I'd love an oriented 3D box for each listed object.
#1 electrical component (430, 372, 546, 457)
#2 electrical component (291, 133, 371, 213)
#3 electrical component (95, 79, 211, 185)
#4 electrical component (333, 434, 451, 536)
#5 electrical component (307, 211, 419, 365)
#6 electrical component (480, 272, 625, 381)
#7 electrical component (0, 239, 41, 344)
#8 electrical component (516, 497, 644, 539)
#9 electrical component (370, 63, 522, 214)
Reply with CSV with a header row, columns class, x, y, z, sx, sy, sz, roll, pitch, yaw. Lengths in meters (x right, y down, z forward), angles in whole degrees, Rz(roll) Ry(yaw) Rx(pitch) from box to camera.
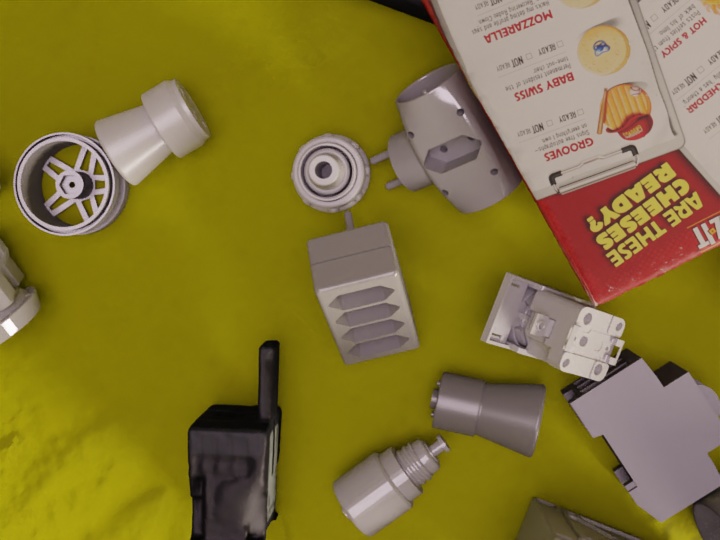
class,x,y,z,sx,sy,sz,roll,pitch,yaw
electrical component,0.075,0.084,0.646,0.065,0.044,0.044,12,94,7
electrical component,-0.019,-0.058,0.632,0.048,0.062,0.048,0,93,3
electrical component,-0.124,-0.083,0.645,0.055,0.045,0.045,-30,91,4
electrical component,0.020,0.127,0.651,0.078,0.040,0.040,-36,91,4
electrical component,0.000,0.000,0.634,0.047,0.083,0.075,-14,54,4
electrical component,0.114,0.034,0.623,0.081,0.064,0.042,17,97,-40
electrical component,-0.230,0.014,0.645,0.058,0.078,0.057,-31,110,4
electrical component,0.144,0.183,0.614,0.109,0.109,0.056,21,91,2
electrical component,0.043,-0.070,0.634,0.079,0.043,0.077,-22,112,29
